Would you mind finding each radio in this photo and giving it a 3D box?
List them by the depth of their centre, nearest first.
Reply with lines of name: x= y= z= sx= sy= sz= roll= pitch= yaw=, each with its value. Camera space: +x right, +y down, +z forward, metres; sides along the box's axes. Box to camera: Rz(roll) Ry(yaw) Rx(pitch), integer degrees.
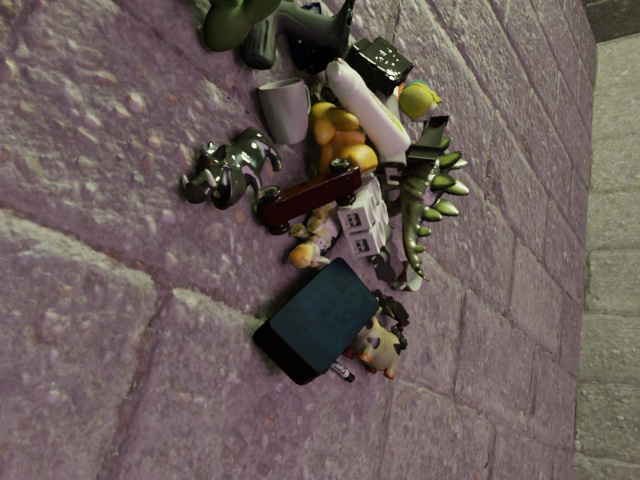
radio: x=0.001 y=0.142 z=0.969 sx=0.131 sy=0.073 sz=0.229 roll=47 pitch=47 yaw=2

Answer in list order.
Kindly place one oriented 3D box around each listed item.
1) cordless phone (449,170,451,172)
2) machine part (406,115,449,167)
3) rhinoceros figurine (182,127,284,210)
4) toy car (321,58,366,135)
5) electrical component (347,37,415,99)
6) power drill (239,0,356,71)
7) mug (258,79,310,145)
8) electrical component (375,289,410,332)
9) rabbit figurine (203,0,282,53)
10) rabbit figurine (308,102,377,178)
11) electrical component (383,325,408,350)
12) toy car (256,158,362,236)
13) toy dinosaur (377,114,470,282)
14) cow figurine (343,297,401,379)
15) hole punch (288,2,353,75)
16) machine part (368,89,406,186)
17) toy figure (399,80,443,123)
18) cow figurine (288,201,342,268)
cordless phone: x=0.270 y=-0.129 z=1.376 sx=0.146 sy=0.089 sz=0.184 roll=19 pitch=84 yaw=-50
machine part: x=0.245 y=-0.219 z=1.192 sx=0.139 sy=0.084 sz=0.039 roll=-61 pitch=137 yaw=-24
rhinoceros figurine: x=-0.138 y=-0.112 z=0.857 sx=0.190 sy=0.073 sz=0.112 roll=-51 pitch=127 yaw=-40
toy car: x=0.055 y=-0.277 z=1.098 sx=0.201 sy=0.056 sz=0.073 roll=59 pitch=44 yaw=-51
electrical component: x=0.126 y=-0.383 z=1.172 sx=0.134 sy=0.058 sz=0.115 roll=36 pitch=47 yaw=2
power drill: x=-0.041 y=-0.402 z=0.918 sx=0.207 sy=0.086 sz=0.232 roll=8 pitch=88 yaw=-9
mug: x=-0.056 y=-0.231 z=0.971 sx=0.109 sy=0.081 sz=0.107 roll=-40 pitch=129 yaw=-50
electrical component: x=0.162 y=0.162 z=1.211 sx=0.045 sy=0.078 sz=0.102 roll=-47 pitch=131 yaw=-16
rabbit figurine: x=-0.144 y=-0.383 z=0.835 sx=0.159 sy=0.121 sz=0.170 roll=-11 pitch=128 yaw=-13
rabbit figurine: x=0.025 y=-0.189 z=1.030 sx=0.173 sy=0.122 sz=0.162 roll=63 pitch=3 yaw=7
electrical component: x=0.167 y=0.227 z=1.216 sx=0.021 sy=0.063 sz=0.093 roll=-55 pitch=129 yaw=-37
toy car: x=-0.019 y=-0.080 z=0.955 sx=0.202 sy=0.053 sz=0.089 roll=-26 pitch=126 yaw=-14
toy dinosaur: x=0.227 y=-0.117 z=1.207 sx=0.105 sy=0.199 sz=0.471 roll=41 pitch=55 yaw=-45
cow figurine: x=0.105 y=0.198 z=1.128 sx=0.194 sy=0.086 sz=0.127 roll=42 pitch=62 yaw=-38
hole punch: x=-0.008 y=-0.392 z=1.040 sx=0.142 sy=0.092 sz=0.115 roll=-46 pitch=159 yaw=-47
machine part: x=0.144 y=-0.236 z=1.193 sx=0.079 sy=0.079 sz=0.243 roll=13 pitch=68 yaw=-50
toy figure: x=0.223 y=-0.328 z=1.252 sx=0.089 sy=0.082 sz=0.180 roll=28 pitch=30 yaw=-8
cow figurine: x=-0.004 y=-0.002 z=1.022 sx=0.098 sy=0.068 sz=0.167 roll=53 pitch=49 yaw=-41
